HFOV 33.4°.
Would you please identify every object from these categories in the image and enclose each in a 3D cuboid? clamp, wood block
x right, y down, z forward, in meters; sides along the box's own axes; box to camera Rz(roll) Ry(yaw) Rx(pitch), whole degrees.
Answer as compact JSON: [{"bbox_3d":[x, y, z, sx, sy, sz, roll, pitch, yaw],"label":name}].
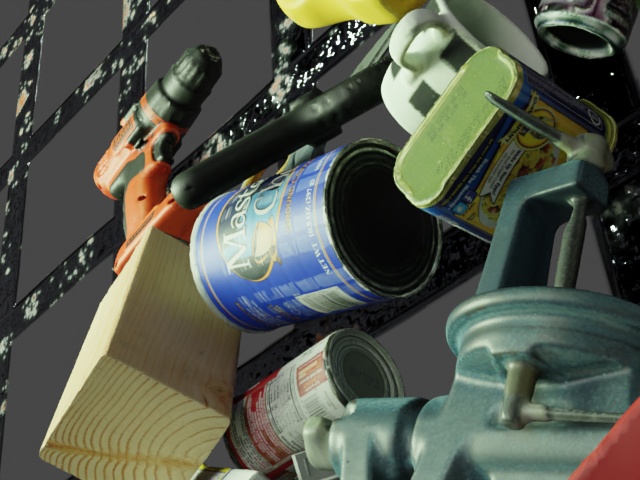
[{"bbox_3d":[-0.009,-0.081,0.736,0.210,0.036,0.164,-28,8,11],"label":"clamp"},{"bbox_3d":[-0.115,0.083,0.746,0.090,0.090,0.206,-55,14,19],"label":"wood block"}]

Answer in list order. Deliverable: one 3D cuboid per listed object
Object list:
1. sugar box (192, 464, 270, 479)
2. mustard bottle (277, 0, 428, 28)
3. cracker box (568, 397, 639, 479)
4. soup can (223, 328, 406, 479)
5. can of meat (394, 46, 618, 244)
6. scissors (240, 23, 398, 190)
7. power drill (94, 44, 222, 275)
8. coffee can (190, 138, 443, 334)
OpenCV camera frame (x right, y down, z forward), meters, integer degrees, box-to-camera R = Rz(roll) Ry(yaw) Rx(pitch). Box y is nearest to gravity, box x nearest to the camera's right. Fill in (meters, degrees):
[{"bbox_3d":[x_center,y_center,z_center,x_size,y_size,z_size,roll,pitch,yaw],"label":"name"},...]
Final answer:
[{"bbox_3d":[-0.073,0.188,0.659,0.093,0.048,0.176,-50,9,-18],"label":"sugar box"},{"bbox_3d":[0.016,-0.212,0.837,0.192,0.058,0.096,11,70,55],"label":"mustard bottle"},{"bbox_3d":[0.164,0.117,0.358,0.164,0.072,0.214,41,92,21],"label":"cracker box"},{"bbox_3d":[-0.005,0.107,0.674,0.102,0.068,0.068,-37,44,34],"label":"soup can"},{"bbox_3d":[0.104,-0.049,0.608,0.102,0.083,0.057,-55,35,16],"label":"can of meat"},{"bbox_3d":[0.005,-0.074,0.810,0.202,0.016,0.096,-41,44,31],"label":"scissors"},{"bbox_3d":[-0.136,-0.064,0.953,0.185,0.057,0.188,-49,36,29],"label":"power drill"},{"bbox_3d":[-0.005,0.001,0.704,0.141,0.102,0.103,-18,57,46],"label":"coffee can"}]
